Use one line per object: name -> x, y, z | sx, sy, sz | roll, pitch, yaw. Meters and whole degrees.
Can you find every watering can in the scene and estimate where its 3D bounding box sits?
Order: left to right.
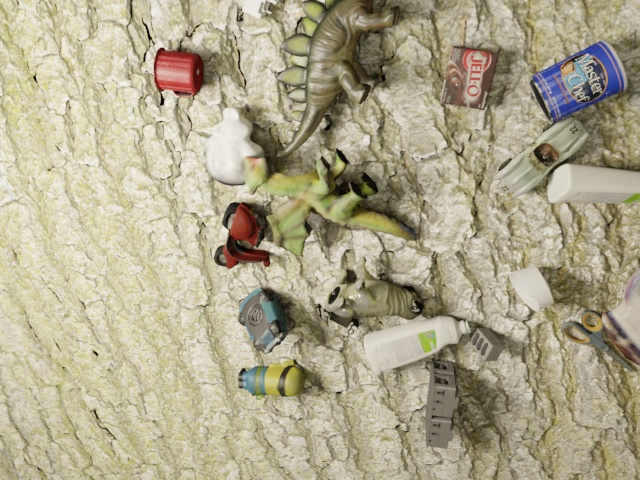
watering can -> 0.765, 0.201, 1.110 | 0.222, 0.106, 0.346 | -39, 100, 22

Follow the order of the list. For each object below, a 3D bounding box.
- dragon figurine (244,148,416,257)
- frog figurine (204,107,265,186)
dragon figurine -> 0.003, -0.057, 1.131 | 0.240, 0.125, 0.406 | -38, 115, 22
frog figurine -> -0.184, -0.202, 1.120 | 0.138, 0.125, 0.156 | 22, 128, 21
